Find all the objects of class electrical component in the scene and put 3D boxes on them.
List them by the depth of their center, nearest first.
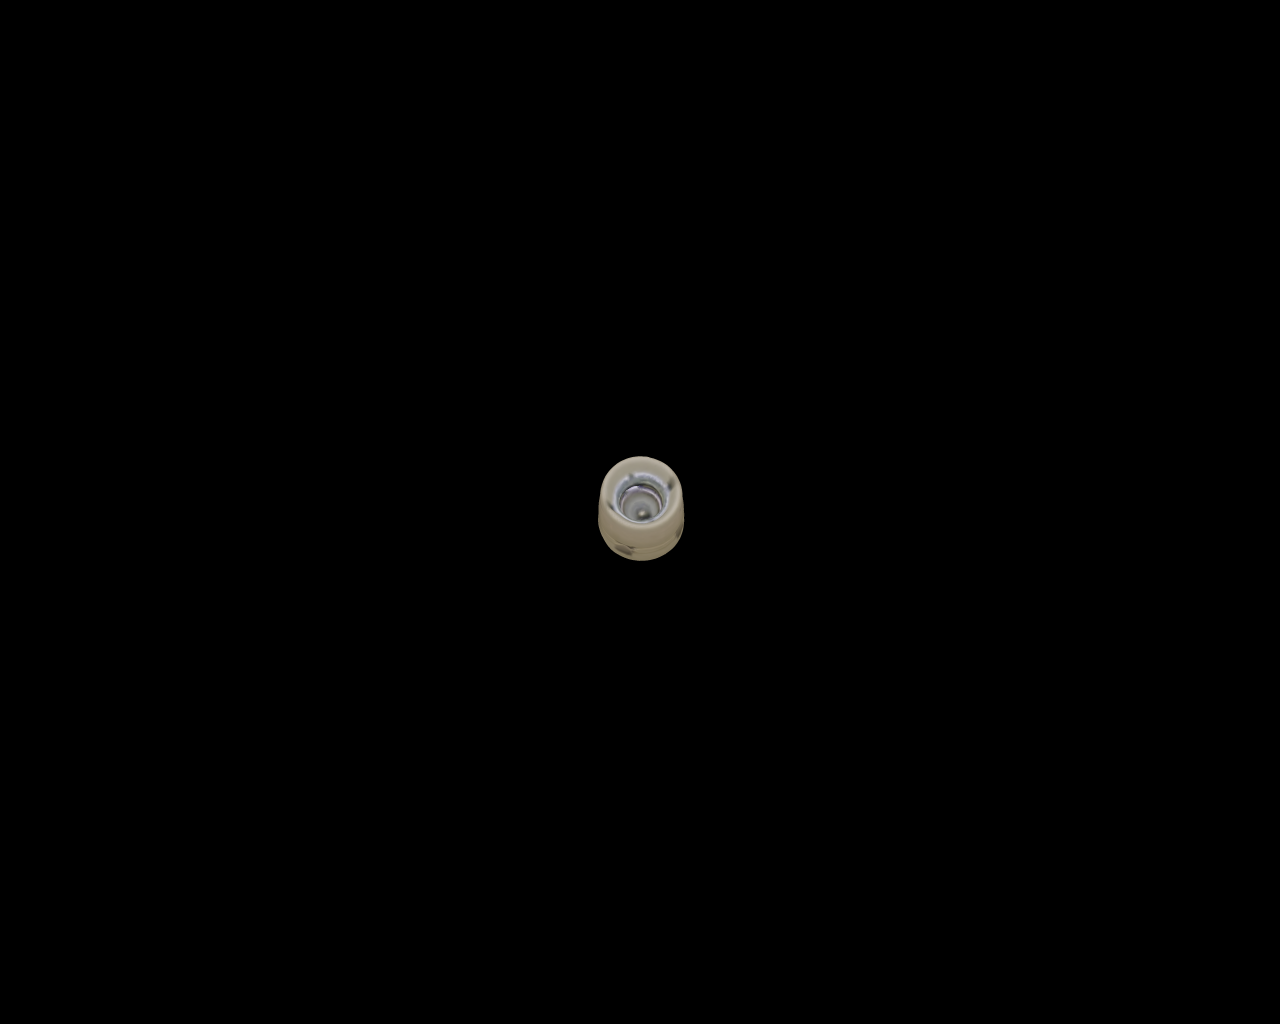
[{"bbox_3d":[0.001,-0.003,0.650,0.055,0.055,0.047,0,-24,0],"label":"electrical component"}]
